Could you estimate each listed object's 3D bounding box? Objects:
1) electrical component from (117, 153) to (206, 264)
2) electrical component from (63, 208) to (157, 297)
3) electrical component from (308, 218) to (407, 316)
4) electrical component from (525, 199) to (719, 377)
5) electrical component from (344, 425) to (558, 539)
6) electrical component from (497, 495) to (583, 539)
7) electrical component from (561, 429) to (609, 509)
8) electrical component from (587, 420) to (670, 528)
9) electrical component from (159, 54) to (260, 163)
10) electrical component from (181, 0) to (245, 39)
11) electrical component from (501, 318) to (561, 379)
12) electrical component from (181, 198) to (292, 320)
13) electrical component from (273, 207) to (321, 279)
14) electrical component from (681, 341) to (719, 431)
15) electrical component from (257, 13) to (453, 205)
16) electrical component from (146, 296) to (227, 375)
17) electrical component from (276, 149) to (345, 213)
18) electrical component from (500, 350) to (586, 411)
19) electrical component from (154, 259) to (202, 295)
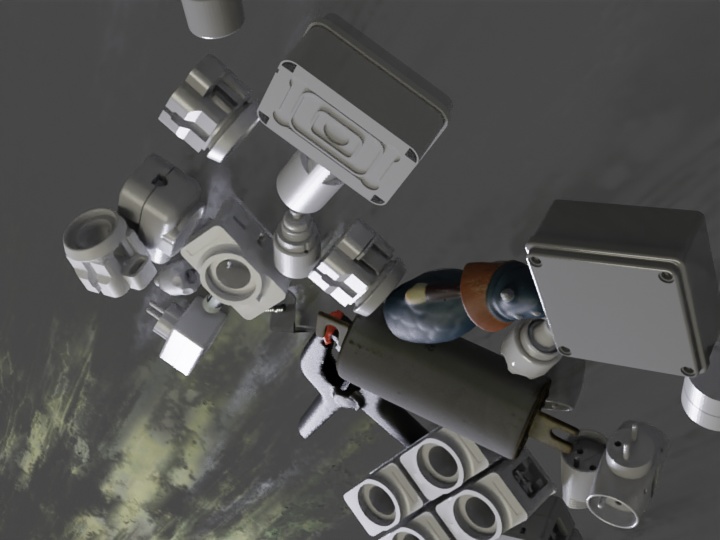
[{"bbox_3d":[-0.178,-0.051,0.963,0.059,0.053,0.095,33,148,2],"label":"electrical component"},{"bbox_3d":[-0.224,-0.017,0.942,0.078,0.058,0.057,13,144,30],"label":"electrical component"},{"bbox_3d":[0.000,0.000,0.870,0.057,0.058,0.078,40,147,-4],"label":"electrical component"},{"bbox_3d":[0.180,0.012,0.726,0.109,0.056,0.108,8,139,35],"label":"electrical component"},{"bbox_3d":[0.076,0.209,1.000,0.105,0.060,0.186,54,133,7],"label":"electrical component"},{"bbox_3d":[0.176,0.281,1.075,0.089,0.061,0.150,3,137,39],"label":"electrical component"},{"bbox_3d":[0.198,0.179,0.941,0.043,0.043,0.081,17,144,25],"label":"electrical component"},{"bbox_3d":[0.215,0.153,0.859,0.043,0.077,0.079,17,143,25],"label":"electrical component"},{"bbox_3d":[-0.110,-0.119,0.813,0.057,0.058,0.078,41,147,-6],"label":"electrical component"},{"bbox_3d":[-0.103,-0.193,0.725,0.040,0.040,0.078,19,145,22],"label":"electrical component"},{"bbox_3d":[0.139,0.055,0.832,0.043,0.043,0.062,33,146,1],"label":"electrical component"},{"bbox_3d":[-0.106,-0.007,0.940,0.050,0.055,0.089,-31,113,27],"label":"electrical component"},{"bbox_3d":[-0.052,-0.027,0.896,0.040,0.040,0.078,25,146,14],"label":"electrical component"},{"bbox_3d":[0.290,0.084,0.726,0.138,0.052,0.073,19,144,23],"label":"electrical component"},{"bbox_3d":[-0.003,-0.109,0.730,0.113,0.057,0.078,36,148,-3],"label":"electrical component"},{"bbox_3d":[-0.190,0.058,1.122,0.076,0.047,0.083,35,148,-2],"label":"electrical component"},{"bbox_3d":[-0.028,-0.078,0.805,0.043,0.043,0.081,38,147,-7],"label":"electrical component"},{"bbox_3d":[0.161,0.085,0.977,0.079,0.077,0.043,-2,160,39],"label":"electrical component"},{"bbox_3d":[-0.183,0.008,1.064,0.061,0.035,0.035,-7,129,49],"label":"electrical component"}]
